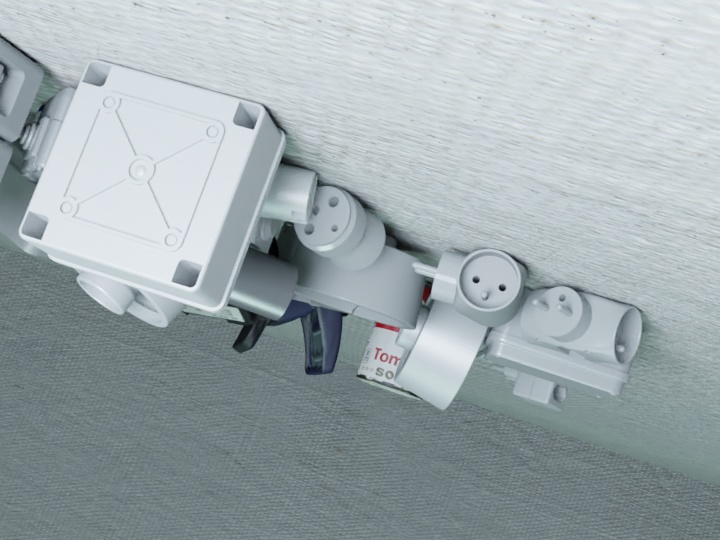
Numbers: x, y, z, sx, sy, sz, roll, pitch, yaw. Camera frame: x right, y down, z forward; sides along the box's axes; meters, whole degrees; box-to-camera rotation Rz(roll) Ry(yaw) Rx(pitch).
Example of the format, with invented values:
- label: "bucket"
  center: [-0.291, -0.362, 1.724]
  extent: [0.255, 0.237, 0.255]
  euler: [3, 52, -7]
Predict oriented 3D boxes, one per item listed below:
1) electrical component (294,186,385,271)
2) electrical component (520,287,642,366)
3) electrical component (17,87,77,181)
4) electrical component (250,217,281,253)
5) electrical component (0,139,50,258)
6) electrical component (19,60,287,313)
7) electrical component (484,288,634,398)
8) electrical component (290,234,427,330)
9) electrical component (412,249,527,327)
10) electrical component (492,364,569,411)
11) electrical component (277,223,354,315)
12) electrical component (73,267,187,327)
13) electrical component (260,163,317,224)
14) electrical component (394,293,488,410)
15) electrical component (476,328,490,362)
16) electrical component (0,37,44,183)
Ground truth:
- label: "electrical component"
  center: [-0.014, -0.028, 0.715]
  extent: [0.045, 0.045, 0.055]
  euler: [15, 171, 28]
- label: "electrical component"
  center: [0.151, 0.035, 0.772]
  extent: [0.077, 0.043, 0.079]
  euler: [12, 170, 39]
- label: "electrical component"
  center: [-0.163, -0.076, 0.665]
  extent: [0.096, 0.061, 0.062]
  euler: [22, 171, -25]
- label: "electrical component"
  center: [-0.090, -0.047, 0.737]
  extent: [0.080, 0.051, 0.080]
  euler: [18, 172, 3]
- label: "electrical component"
  center: [-0.251, -0.062, 0.829]
  extent: [0.113, 0.057, 0.078]
  euler: [37, -169, 21]
- label: "electrical component"
  center: [-0.110, -0.045, 0.584]
  extent: [0.109, 0.108, 0.056]
  euler: [17, 169, 12]
- label: "electrical component"
  center: [0.161, 0.059, 0.867]
  extent: [0.113, 0.057, 0.078]
  euler: [18, 172, 4]
- label: "electrical component"
  center: [0.000, 0.000, 0.816]
  extent: [0.108, 0.060, 0.108]
  euler: [18, 173, 2]
- label: "electrical component"
  center: [0.075, 0.009, 0.764]
  extent: [0.079, 0.043, 0.077]
  euler: [17, 172, 12]
- label: "electrical component"
  center: [0.170, 0.097, 1.077]
  extent: [0.077, 0.065, 0.047]
  euler: [14, 171, 31]
- label: "electrical component"
  center: [-0.025, 0.007, 0.920]
  extent: [0.062, 0.061, 0.096]
  euler: [11, 169, 45]
- label: "electrical component"
  center: [-0.164, -0.004, 0.755]
  extent: [0.108, 0.060, 0.108]
  euler: [31, 160, 13]
- label: "electrical component"
  center: [-0.053, -0.050, 0.678]
  extent: [0.046, 0.040, 0.040]
  euler: [12, 172, 3]
- label: "electrical component"
  center: [0.065, 0.057, 0.911]
  extent: [0.060, 0.108, 0.108]
  euler: [25, 172, 0]
- label: "electrical component"
  center: [0.114, 0.063, 1.048]
  extent: [0.055, 0.045, 0.045]
  euler: [22, 171, -29]
- label: "electrical component"
  center: [-0.256, -0.066, 0.620]
  extent: [0.089, 0.150, 0.062]
  euler: [16, 171, 21]
